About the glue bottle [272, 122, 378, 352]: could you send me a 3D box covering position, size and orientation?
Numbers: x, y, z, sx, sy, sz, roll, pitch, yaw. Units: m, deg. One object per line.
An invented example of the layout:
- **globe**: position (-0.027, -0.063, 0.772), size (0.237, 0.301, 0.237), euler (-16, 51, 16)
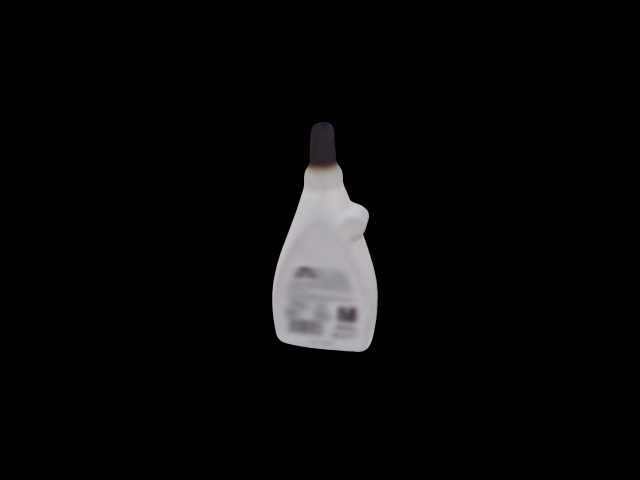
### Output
- **glue bottle**: position (0.004, 0.001, 0.400), size (0.078, 0.173, 0.037), euler (5, 32, 9)
